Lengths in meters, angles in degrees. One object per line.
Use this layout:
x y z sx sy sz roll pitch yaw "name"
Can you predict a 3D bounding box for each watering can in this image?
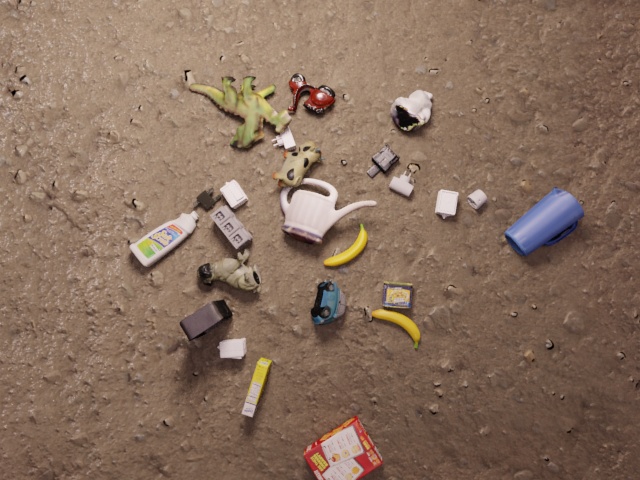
0.005 -0.089 1.769 0.349 0.225 0.103 17 -6 22 "watering can"

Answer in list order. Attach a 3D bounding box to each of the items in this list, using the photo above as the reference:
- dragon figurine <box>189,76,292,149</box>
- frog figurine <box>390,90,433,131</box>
-0.285 -0.449 1.835 0.410 0.243 0.122 2 0 19 "dragon figurine"
0.328 -0.466 1.827 0.138 0.163 0.120 22 -39 11 "frog figurine"
